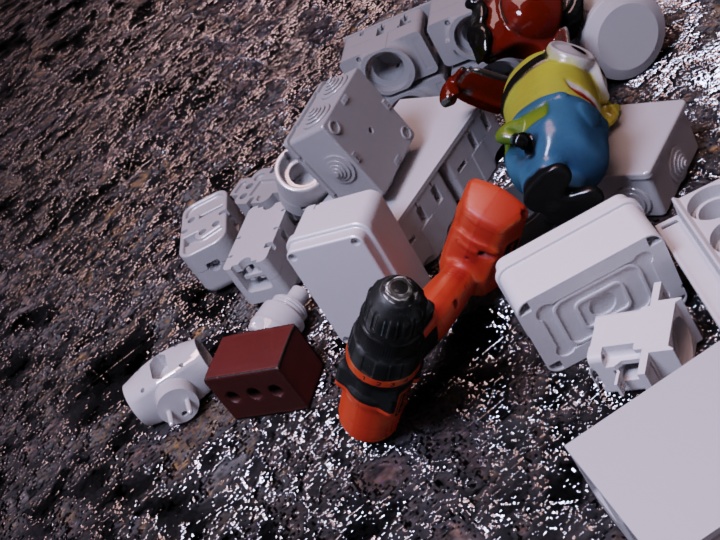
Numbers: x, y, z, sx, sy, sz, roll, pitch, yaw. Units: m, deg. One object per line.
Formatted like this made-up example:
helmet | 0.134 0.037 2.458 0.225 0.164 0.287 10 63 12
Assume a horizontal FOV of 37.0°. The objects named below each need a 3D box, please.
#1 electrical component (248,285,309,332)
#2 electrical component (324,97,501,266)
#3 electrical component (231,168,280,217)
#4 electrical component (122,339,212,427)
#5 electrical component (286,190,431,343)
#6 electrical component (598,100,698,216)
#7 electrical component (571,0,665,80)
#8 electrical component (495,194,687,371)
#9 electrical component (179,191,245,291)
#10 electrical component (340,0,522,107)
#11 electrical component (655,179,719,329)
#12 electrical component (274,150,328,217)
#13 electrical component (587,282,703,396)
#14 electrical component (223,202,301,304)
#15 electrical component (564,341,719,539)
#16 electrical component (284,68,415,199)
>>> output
electrical component | -0.067 0.041 0.948 0.043 0.043 0.062 1 45 41
electrical component | 0.045 -0.077 0.986 0.105 0.060 0.186 4 48 43
electrical component | -0.084 -0.065 1.084 0.078 0.057 0.058 0 46 41
electrical component | -0.162 0.108 0.943 0.077 0.043 0.079 -33 33 1
electrical component | 0.000 0.000 0.879 0.078 0.113 0.057 -13 35 29
electrical component | 0.214 -0.088 0.865 0.100 0.048 0.099 2 47 42
electrical component | 0.234 -0.218 0.988 0.080 0.080 0.051 -35 28 -1
electrical component | 0.162 0.008 0.761 0.113 0.078 0.057 -29 36 7
electrical component | -0.142 -0.027 1.083 0.054 0.059 0.095 -26 34 12
electrical component | 0.086 -0.210 1.079 0.186 0.105 0.060 -18 36 23
electrical component | 0.256 -0.003 0.708 0.079 0.063 0.121 -27 34 11
electrical component | -0.051 -0.084 0.994 0.055 0.047 0.055 -2 67 4
electrical component | 0.188 0.052 0.715 0.064 0.042 0.081 -10 40 34
electrical component | -0.083 -0.015 1.022 0.050 0.055 0.089 -13 38 29
electrical component | 0.228 0.096 0.608 0.186 0.060 0.105 -34 33 0
electrical component | -0.006 -0.113 0.930 0.048 0.099 0.099 -19 34 43
